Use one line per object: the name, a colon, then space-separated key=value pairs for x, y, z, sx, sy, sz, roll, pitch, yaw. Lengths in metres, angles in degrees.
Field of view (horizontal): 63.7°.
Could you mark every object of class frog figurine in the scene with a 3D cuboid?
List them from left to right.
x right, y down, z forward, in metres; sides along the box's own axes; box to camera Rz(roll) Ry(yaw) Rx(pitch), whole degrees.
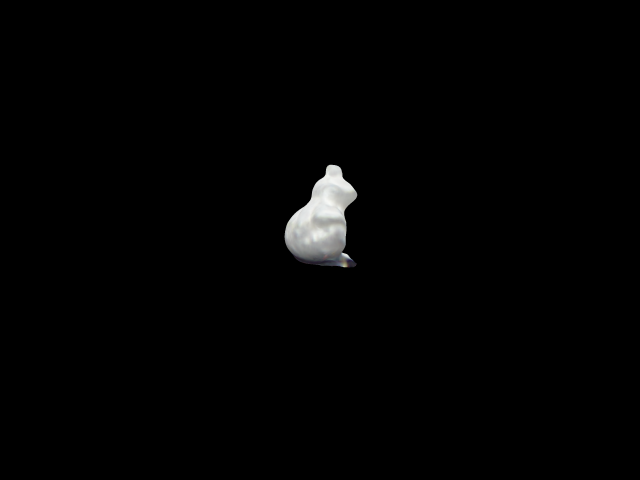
frog figurine: x=0.003 y=-0.043 z=0.850 sx=0.123 sy=0.158 sz=0.139 roll=-2 pitch=13 yaw=-7
